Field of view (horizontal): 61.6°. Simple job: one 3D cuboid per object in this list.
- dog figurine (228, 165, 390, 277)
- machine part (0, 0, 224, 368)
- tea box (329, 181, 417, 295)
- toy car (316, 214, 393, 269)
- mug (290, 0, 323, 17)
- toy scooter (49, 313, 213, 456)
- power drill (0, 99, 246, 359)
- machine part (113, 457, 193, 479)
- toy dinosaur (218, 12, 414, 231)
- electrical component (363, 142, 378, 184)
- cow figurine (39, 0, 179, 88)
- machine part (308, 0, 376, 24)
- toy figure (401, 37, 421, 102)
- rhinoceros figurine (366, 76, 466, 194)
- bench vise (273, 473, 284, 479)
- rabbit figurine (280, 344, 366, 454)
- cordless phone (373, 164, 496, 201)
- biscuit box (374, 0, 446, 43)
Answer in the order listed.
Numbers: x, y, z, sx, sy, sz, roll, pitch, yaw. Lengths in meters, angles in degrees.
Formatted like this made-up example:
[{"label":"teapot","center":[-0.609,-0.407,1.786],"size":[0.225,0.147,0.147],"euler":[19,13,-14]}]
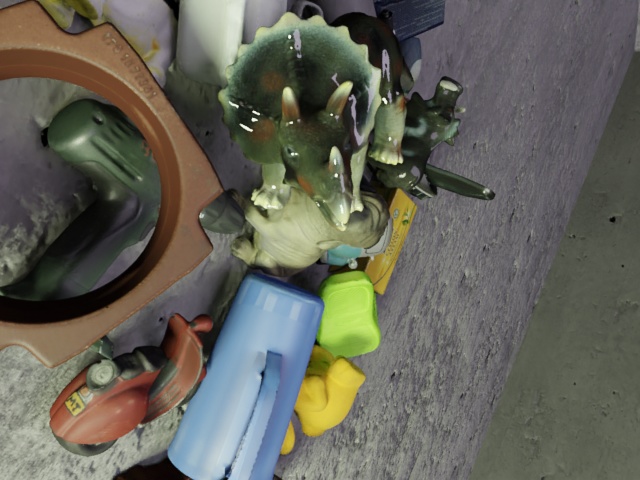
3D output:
[{"label":"dog figurine","center":[-0.004,-0.001,0.649],"size":[0.121,0.191,0.172],"euler":[-53,144,-26]},{"label":"machine part","center":[-0.188,-0.034,0.367],"size":[0.201,0.087,0.201],"euler":[-39,107,-18]},{"label":"tea box","center":[0.092,-0.004,0.903],"size":[0.098,0.068,0.169],"euler":[29,82,-57]},{"label":"toy car","center":[0.054,-0.016,0.777],"size":[0.161,0.103,0.109],"euler":[-35,136,-75]},{"label":"mug","center":[-0.018,-0.219,0.633],"size":[0.107,0.081,0.109],"euler":[-23,121,-61]},{"label":"toy scooter","center":[-0.173,0.134,0.544],"size":[0.184,0.075,0.135],"euler":[-9,138,-57]},{"label":"power drill","center":[-0.174,0.001,0.500],"size":[0.207,0.086,0.231],"euler":[-58,144,-14]},{"label":"machine part","center":[-0.209,0.352,0.641],"size":[0.179,0.056,0.179],"euler":[-28,126,-47]},{"label":"toy dinosaur","center":[0.028,-0.152,0.533],"size":[0.405,0.131,0.192],"euler":[-60,163,-45]},{"label":"electrical component","center":[0.059,-0.111,0.821],"size":[0.075,0.048,0.119],"euler":[-62,145,-14]},{"label":"cow figurine","center":[-0.169,-0.204,0.415],"size":[0.098,0.068,0.167],"euler":[-67,152,-19]},{"label":"machine part","center":[0.014,-0.318,0.624],"size":[0.079,0.079,0.242],"euler":[-54,142,-26]},{"label":"toy figure","center":[0.120,-0.238,0.843],"size":[0.064,0.058,0.154],"euler":[-4,112,-35]},{"label":"rhinoceros figurine","center":[0.146,-0.159,0.788],"size":[0.190,0.112,0.073],"euler":[-60,141,-16]},{"label":"bench vise","center":[-0.035,0.398,0.736],"size":[0.129,0.241,0.223],"euler":[-54,162,-31]},{"label":"rabbit figurine","center":[-0.045,0.220,0.796],"size":[0.173,0.122,0.162],"euler":[34,86,-42]},{"label":"cordless phone","center":[0.190,-0.105,0.892],"size":[0.146,0.184,0.088],"euler":[18,95,-58]},{"label":"biscuit box","center":[0.113,-0.329,0.782],"size":[0.203,0.059,0.062],"euler":[-37,136,-42]}]
